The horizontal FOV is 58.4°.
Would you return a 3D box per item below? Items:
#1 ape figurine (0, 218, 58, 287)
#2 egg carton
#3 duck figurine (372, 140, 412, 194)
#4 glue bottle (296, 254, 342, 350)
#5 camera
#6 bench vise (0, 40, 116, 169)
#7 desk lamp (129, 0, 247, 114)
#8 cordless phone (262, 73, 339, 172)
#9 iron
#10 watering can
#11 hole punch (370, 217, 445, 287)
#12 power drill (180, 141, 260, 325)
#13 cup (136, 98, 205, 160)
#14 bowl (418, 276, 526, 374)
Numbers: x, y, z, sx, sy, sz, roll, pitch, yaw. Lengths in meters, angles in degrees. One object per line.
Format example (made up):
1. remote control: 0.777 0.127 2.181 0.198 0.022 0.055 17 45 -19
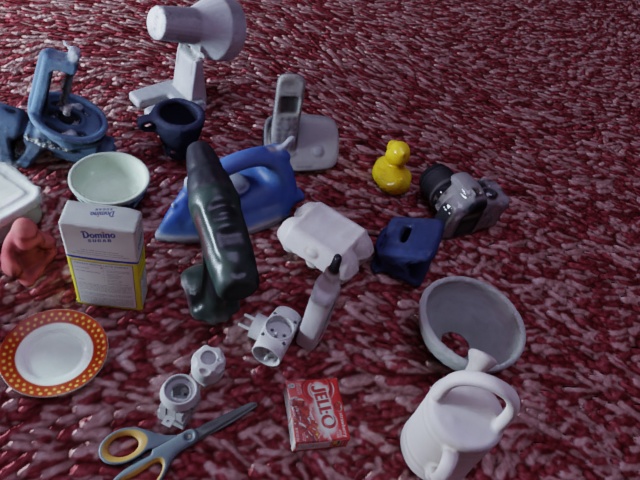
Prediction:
1. ape figurine: -0.410 0.007 0.801 0.078 0.092 0.076 -21 57 -31
2. egg carton: 0.009 0.003 0.939 0.150 0.069 0.107 32 48 14
3. duck figurine: 0.147 -0.147 1.105 0.078 0.086 0.104 1 48 -14
4. glue bottle: 0.006 0.079 0.797 0.037 0.173 0.078 22 46 5
5. camera: 0.262 -0.089 1.075 0.143 0.101 0.136 -14 54 -26
6. bench vise: -0.435 -0.203 0.898 0.208 0.220 0.121 -12 53 -25
7. desk lamp: -0.250 -0.352 1.091 0.204 0.213 0.117 -30 61 -35
8. cordless phone: -0.028 -0.217 1.050 0.148 0.185 0.094 -5 50 -20
9. iron: -0.145 -0.087 0.928 0.259 0.141 0.118 -23 58 -32
10. watering can: 0.175 0.213 0.709 0.101 0.194 0.173 10 47 -6
11. hole punch: 0.146 0.008 0.959 0.101 0.091 0.109 23 47 6
12. power drill: -0.148 0.008 0.794 0.076 0.208 0.229 -11 52 -24
13. cup: -0.265 -0.189 1.020 0.118 0.095 0.091 -13 53 -26
14. bowl: 0.219 0.140 0.870 0.167 0.075 0.167 8 47 -9
